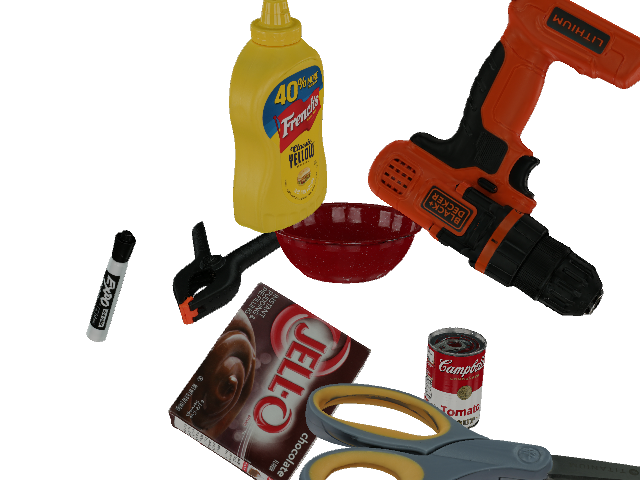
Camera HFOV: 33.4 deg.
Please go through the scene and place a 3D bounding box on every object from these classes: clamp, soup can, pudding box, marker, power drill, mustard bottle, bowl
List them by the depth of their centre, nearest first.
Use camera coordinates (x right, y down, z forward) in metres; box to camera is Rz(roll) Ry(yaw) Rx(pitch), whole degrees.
[{"bbox_3d":[-0.033,0.098,0.711,0.090,0.113,0.039,31,-23,9],"label":"pudding box"},{"bbox_3d":[0.148,-0.064,0.728,0.184,0.188,0.057,34,10,14],"label":"power drill"},{"bbox_3d":[-0.035,-0.108,0.889,0.058,0.192,0.096,21,37,34],"label":"mustard bottle"},{"bbox_3d":[-0.191,0.042,0.975,0.020,0.121,0.020,17,30,-10],"label":"marker"},{"bbox_3d":[0.026,0.005,1.109,0.162,0.055,0.162,0,16,0],"label":"bowl"},{"bbox_3d":[-0.113,0.032,1.250,0.120,0.039,0.171,-6,38,18],"label":"clamp"},{"bbox_3d":[0.156,0.162,1.250,0.068,0.102,0.068,1,21,-1],"label":"soup can"}]

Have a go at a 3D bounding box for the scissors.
[{"bbox_3d":[0.078,0.108,0.467,0.202,0.016,0.096,14,32,23],"label":"scissors"}]
